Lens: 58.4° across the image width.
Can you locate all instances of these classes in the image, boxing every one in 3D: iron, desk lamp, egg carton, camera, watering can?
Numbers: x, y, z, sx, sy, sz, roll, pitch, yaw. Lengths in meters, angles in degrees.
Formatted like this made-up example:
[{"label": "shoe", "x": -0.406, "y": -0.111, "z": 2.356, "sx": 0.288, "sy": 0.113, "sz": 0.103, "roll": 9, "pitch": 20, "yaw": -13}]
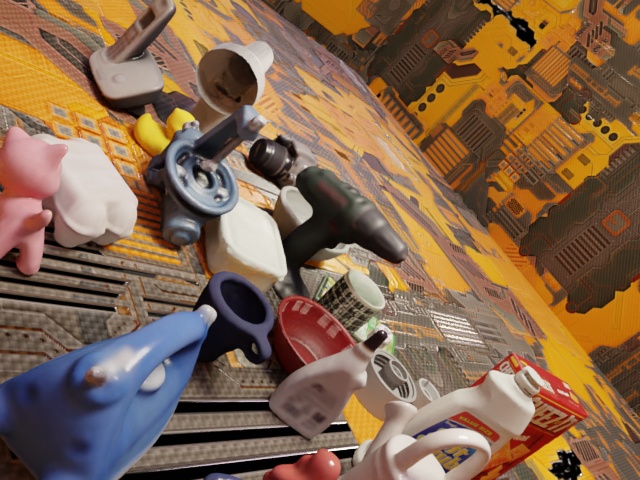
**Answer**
[{"label": "iron", "x": -0.157, "y": 0.110, "z": 0.505, "sx": 0.118, "sy": 0.141, "sz": 0.259, "roll": 46, "pitch": 21, "yaw": 4}, {"label": "desk lamp", "x": -0.176, "y": -0.282, "z": 1.084, "sx": 0.118, "sy": 0.213, "sz": 0.203, "roll": 40, "pitch": 22, "yaw": -11}, {"label": "egg carton", "x": -0.287, "y": -0.059, "z": 0.677, "sx": 0.150, "sy": 0.069, "sz": 0.107, "roll": 50, "pitch": 22, "yaw": 14}, {"label": "camera", "x": -0.081, "y": -0.179, "z": 1.224, "sx": 0.137, "sy": 0.100, "sz": 0.143, "roll": 25, "pitch": 29, "yaw": -41}, {"label": "watering can", "x": 0.095, "y": 0.257, "z": 0.622, "sx": 0.101, "sy": 0.193, "sz": 0.172, "roll": 21, "pitch": 32, "yaw": -47}]

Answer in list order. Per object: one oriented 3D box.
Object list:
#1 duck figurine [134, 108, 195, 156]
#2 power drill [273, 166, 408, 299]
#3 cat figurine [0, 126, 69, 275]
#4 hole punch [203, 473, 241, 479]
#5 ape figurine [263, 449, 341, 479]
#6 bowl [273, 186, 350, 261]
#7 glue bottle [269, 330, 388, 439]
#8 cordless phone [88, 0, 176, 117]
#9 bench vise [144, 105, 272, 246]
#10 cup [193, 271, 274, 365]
[{"label": "duck figurine", "x": -0.246, "y": -0.180, "z": 0.948, "sx": 0.105, "sy": 0.086, "sz": 0.077, "roll": 37, "pitch": 23, "yaw": -20}, {"label": "power drill", "x": 0.008, "y": 0.003, "z": 0.907, "sx": 0.076, "sy": 0.208, "sz": 0.229, "roll": 11, "pitch": 39, "yaw": -55}, {"label": "cat figurine", "x": -0.294, "y": -0.049, "z": 0.578, "sx": 0.067, "sy": 0.117, "sz": 0.127, "roll": 20, "pitch": 32, "yaw": -47}, {"label": "hole punch", "x": -0.073, "y": 0.259, "z": 0.456, "sx": 0.109, "sy": 0.091, "sz": 0.101, "roll": 36, "pitch": 23, "yaw": -21}, {"label": "ape figurine", "x": -0.013, "y": 0.248, "z": 0.583, "sx": 0.078, "sy": 0.092, "sz": 0.076, "roll": 38, "pitch": 22, "yaw": -17}, {"label": "bowl", "x": -0.029, "y": -0.017, "z": 1.060, "sx": 0.168, "sy": 0.074, "sz": 0.167, "roll": 38, "pitch": 22, "yaw": -18}, {"label": "glue bottle", "x": 0.019, "y": 0.164, "z": 0.683, "sx": 0.078, "sy": 0.173, "sz": 0.037, "roll": 41, "pitch": 21, "yaw": -9}, {"label": "cordless phone", "x": -0.298, "y": -0.316, "z": 0.964, "sx": 0.094, "sy": 0.185, "sz": 0.147, "roll": 15, "pitch": 36, "yaw": -52}, {"label": "bench vise", "x": -0.168, "y": -0.127, "z": 0.808, "sx": 0.122, "sy": 0.219, "sz": 0.207, "roll": 14, "pitch": 37, "yaw": -53}, {"label": "cup", "x": -0.108, "y": 0.108, "z": 0.661, "sx": 0.092, "sy": 0.094, "sz": 0.117, "roll": 11, "pitch": 40, "yaw": -55}]
